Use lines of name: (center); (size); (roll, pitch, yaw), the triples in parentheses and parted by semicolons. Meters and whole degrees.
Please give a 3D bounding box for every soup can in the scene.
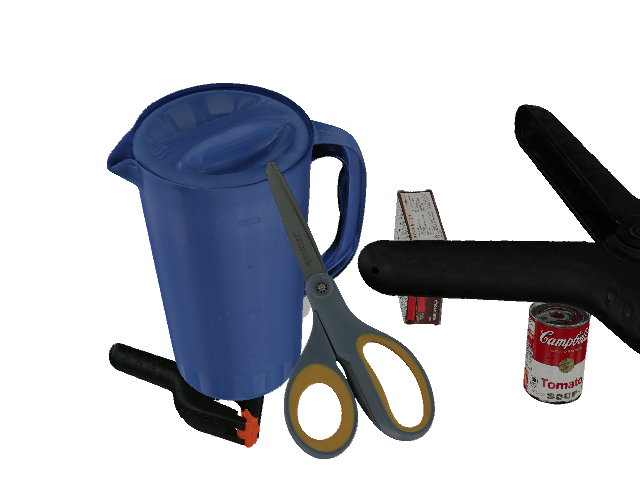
soup can: (0.267, 0.125, 1.209); (0.068, 0.102, 0.068); (0, 24, 0)

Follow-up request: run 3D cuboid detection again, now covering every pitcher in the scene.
pitcher: (-0.060, 0.009, 0.837); (0.149, 0.243, 0.144); (25, 47, 27)

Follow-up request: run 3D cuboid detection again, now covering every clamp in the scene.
clamp: (0.133, 0.013, 0.487); (0.210, 0.036, 0.164); (31, 49, 31)
clamp: (-0.098, 0.121, 0.967); (0.120, 0.039, 0.172); (-30, 47, -32)

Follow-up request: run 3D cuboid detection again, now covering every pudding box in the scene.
pudding box: (0.093, 0.014, 1.013); (0.039, 0.090, 0.113); (0, 28, -5)

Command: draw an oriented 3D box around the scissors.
scissors: (-0.011, 0.047, 0.650); (0.096, 0.202, 0.016); (-34, -21, -13)

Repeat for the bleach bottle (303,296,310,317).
bleach bottle: (-0.087, 0.009, 1.220); (0.102, 0.068, 0.251); (-7, 28, -14)
